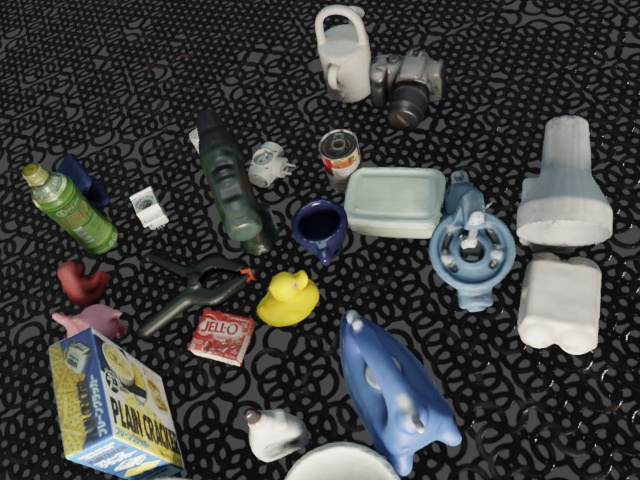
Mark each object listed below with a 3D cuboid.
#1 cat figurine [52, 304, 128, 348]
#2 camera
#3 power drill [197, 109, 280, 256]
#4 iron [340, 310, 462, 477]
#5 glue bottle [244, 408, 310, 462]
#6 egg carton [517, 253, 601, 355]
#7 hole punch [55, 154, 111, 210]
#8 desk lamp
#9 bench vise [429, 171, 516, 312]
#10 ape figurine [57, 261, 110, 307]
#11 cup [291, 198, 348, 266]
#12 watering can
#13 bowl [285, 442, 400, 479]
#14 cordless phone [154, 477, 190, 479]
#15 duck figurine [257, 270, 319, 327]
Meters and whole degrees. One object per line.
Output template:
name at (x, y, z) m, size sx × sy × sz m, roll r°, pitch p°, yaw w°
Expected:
cat figurine at (-0.372, 0.138, 0.929) m, size 0.127 × 0.118 × 0.067 m, roll 7°, pitch 61°, yaw 17°
camera at (0.155, -0.282, 1.074) m, size 0.142 × 0.101 × 0.137 m, roll 10°, pitch 62°, yaw 19°
power drill at (-0.137, -0.077, 0.952) m, size 0.075 × 0.209 × 0.229 m, roll -22°, pitch 57°, yaw -1°
iron at (0.083, 0.177, 0.787) m, size 0.118 × 0.142 × 0.257 m, roll -29°, pitch 57°, yaw -5°
glue bottle at (-0.067, 0.250, 0.758) m, size 0.078 × 0.173 × 0.037 m, roll -23°, pitch 57°, yaw -1°
egg carton at (0.344, 0.089, 0.824) m, size 0.107 × 0.069 × 0.150 m, roll 8°, pitch 61°, yaw 17°
hole punch at (-0.481, -0.095, 1.111) m, size 0.101 × 0.091 × 0.108 m, roll -40°, pitch 59°, yaw -12°
desk lamp at (0.344, -0.061, 0.829) m, size 0.117 × 0.214 × 0.203 m, roll 4°, pitch 60°, yaw 15°
bench vise at (0.205, -0.024, 0.835) m, size 0.121 × 0.220 × 0.207 m, roll -21°, pitch 57°, yaw 0°
ape figurine at (-0.420, 0.069, 0.997) m, size 0.077 × 0.092 × 0.076 m, roll 13°, pitch 63°, yaw 20°
cup at (0.009, 0.003, 0.937) m, size 0.091 × 0.095 × 0.117 m, roll -13°, pitch 57°, yaw 5°
watering can at (0.045, -0.373, 1.099) m, size 0.101 × 0.194 × 0.173 m, roll -10°, pitch 58°, yaw 7°
bowl at (0.033, 0.351, 0.732) m, size 0.167 × 0.075 × 0.167 m, roll -6°, pitch 58°, yaw 10°
cordless phone at (-0.205, 0.368, 0.710) m, size 0.094 × 0.185 × 0.147 m, roll -8°, pitch 58°, yaw 8°
duck figurine at (-0.057, 0.086, 0.908) m, size 0.104 × 0.086 × 0.077 m, roll -30°, pitch 57°, yaw -6°
